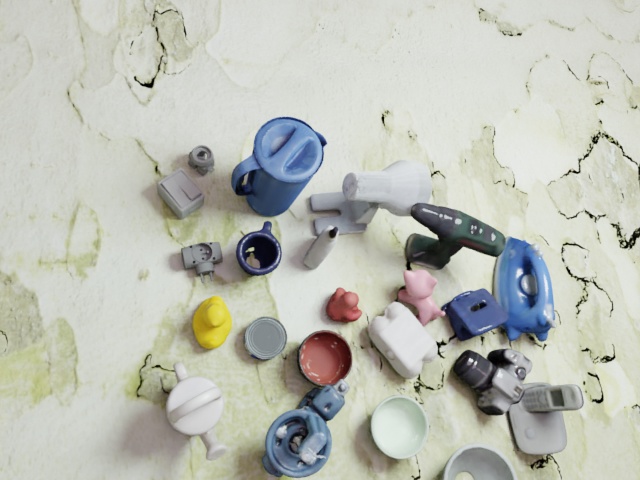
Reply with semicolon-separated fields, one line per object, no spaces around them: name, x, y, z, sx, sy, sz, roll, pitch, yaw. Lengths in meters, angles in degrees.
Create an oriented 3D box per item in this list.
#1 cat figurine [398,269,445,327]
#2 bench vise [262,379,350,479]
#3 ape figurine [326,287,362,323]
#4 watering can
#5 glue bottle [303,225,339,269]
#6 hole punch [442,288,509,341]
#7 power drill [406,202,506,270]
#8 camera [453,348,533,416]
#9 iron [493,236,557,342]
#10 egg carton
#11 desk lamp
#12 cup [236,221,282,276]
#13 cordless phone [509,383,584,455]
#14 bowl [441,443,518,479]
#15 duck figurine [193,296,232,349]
cat figurine;0.223;0.117;1.230;0.067;0.117;0.128;-30;83;-22
bench vise;-0.021;0.334;1.038;0.121;0.219;0.207;26;68;-6
ape figurine;0.055;0.133;1.192;0.076;0.092;0.078;-15;77;-19
watering can;-0.214;0.298;1.009;0.173;0.194;0.101;43;67;1
glue bottle;0.011;0.004;1.177;0.037;0.173;0.078;29;68;-5
hole punch;0.342;0.160;1.264;0.109;0.091;0.101;-20;79;-20
power drill;0.267;-0.004;1.232;0.230;0.208;0.075;14;70;-11
camera;0.368;0.283;1.227;0.137;0.100;0.143;37;67;-2
iron;0.474;0.095;1.294;0.119;0.141;0.258;3;72;-14
egg carton;0.174;0.213;1.212;0.107;0.069;0.150;-39;86;-23
desk lamp;0.105;-0.088;1.210;0.203;0.213;0.118;-7;75;-17
cup;-0.127;0.025;1.174;0.092;0.095;0.118;18;69;-9
cordless phone;0.478;0.368;1.185;0.094;0.185;0.147;-5;74;-17
bowl;0.310;0.498;1.157;0.168;0.074;0.167;5;72;-14
duck figurine;-0.207;0.157;1.115;0.078;0.086;0.104;7;71;-13
